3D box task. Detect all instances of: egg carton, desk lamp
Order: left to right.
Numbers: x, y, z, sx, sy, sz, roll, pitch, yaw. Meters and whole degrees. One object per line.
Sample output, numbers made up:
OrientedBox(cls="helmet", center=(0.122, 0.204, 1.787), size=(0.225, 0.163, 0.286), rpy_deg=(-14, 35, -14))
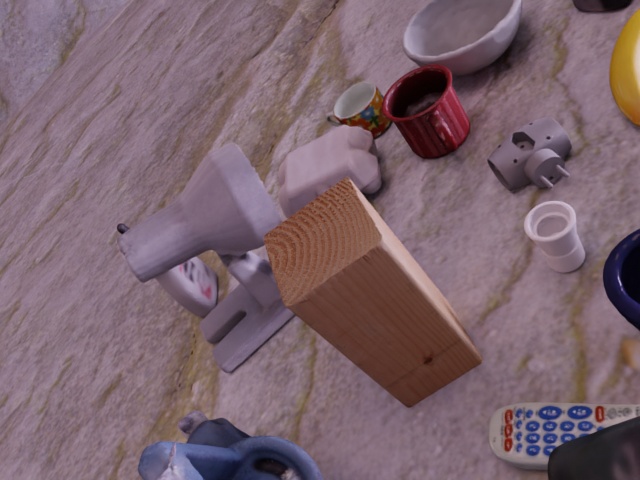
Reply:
OrientedBox(cls="desk lamp", center=(-0.112, 0.020, 0.666), size=(0.203, 0.214, 0.117), rpy_deg=(-44, 40, -1))
OrientedBox(cls="egg carton", center=(0.011, -0.087, 0.771), size=(0.150, 0.070, 0.107), rpy_deg=(-25, 44, 21))

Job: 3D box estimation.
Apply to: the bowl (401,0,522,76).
OrientedBox(cls="bowl", center=(0.201, -0.278, 0.778), size=(0.167, 0.075, 0.167), rpy_deg=(-22, 45, 24))

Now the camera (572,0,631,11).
OrientedBox(cls="camera", center=(0.383, -0.356, 0.676), size=(0.143, 0.101, 0.136), rpy_deg=(-48, 40, -6))

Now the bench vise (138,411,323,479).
OrientedBox(cls="bench vise", center=(-0.087, 0.210, 0.476), size=(0.206, 0.220, 0.121), rpy_deg=(4, 59, 41))

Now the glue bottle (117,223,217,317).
OrientedBox(cls="glue bottle", center=(-0.204, 0.032, 0.762), size=(0.037, 0.174, 0.078), rpy_deg=(-29, 42, 16))

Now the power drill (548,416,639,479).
OrientedBox(cls="power drill", center=(0.246, 0.125, 0.288), size=(0.229, 0.209, 0.075), rpy_deg=(-22, 45, 23))

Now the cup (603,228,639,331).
OrientedBox(cls="cup", center=(0.274, 0.034, 0.432), size=(0.091, 0.095, 0.118), rpy_deg=(7, 61, 43))
